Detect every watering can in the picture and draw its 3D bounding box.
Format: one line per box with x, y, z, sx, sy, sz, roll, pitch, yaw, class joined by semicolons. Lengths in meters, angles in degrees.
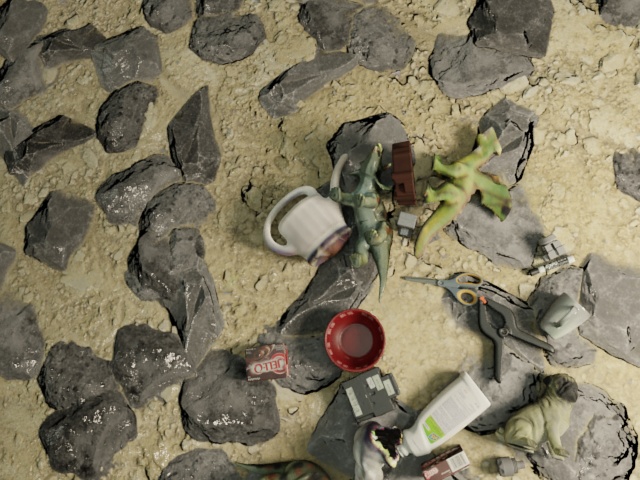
0.004;-0.072;1.440;0.349;0.226;0.103;-41;-16;-5;watering can

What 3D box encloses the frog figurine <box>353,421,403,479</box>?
0.117;0.528;1.255;0.122;0.157;0.140;27;28;-18;frog figurine

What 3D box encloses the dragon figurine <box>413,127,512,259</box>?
0.399;-0.119;1.385;0.243;0.415;0.121;13;-14;4;dragon figurine
